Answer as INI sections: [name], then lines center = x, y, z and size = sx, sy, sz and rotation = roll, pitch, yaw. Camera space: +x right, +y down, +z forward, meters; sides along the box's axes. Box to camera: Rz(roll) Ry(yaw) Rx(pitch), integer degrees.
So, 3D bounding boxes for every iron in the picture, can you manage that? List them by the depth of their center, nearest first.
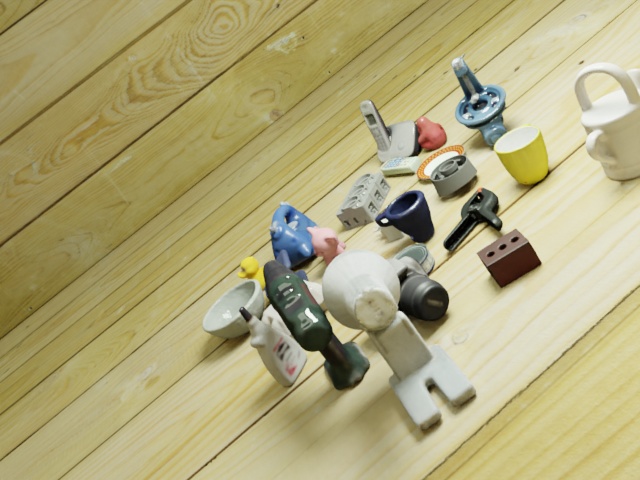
[iron]
center = -0.076, -0.032, 1.486
size = 0.118, 0.142, 0.258
rotation = -30, 24, 17

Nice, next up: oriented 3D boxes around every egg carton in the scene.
[egg carton]
center = -0.051, 0.149, 1.194
size = 0.150, 0.069, 0.107
rotation = -46, 24, -20

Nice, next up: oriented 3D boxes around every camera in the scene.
[camera]
center = 0.141, 0.096, 0.973
size = 0.143, 0.101, 0.136
rotation = -43, 23, -13

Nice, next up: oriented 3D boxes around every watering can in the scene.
[watering can]
center = 0.481, -0.207, 0.930
size = 0.100, 0.194, 0.173
rotation = -14, 32, 43

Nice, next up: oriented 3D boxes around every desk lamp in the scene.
[desk lamp]
center = 0.100, 0.125, 0.826
size = 0.118, 0.214, 0.203
rotation = -38, 23, 0

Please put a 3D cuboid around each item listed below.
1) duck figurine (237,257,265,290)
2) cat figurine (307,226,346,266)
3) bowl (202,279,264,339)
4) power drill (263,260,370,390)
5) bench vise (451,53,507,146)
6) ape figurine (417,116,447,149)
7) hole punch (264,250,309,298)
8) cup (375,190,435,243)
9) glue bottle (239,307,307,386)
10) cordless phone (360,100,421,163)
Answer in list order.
[duck figurine]
center = -0.163, 0.079, 1.474
size = 0.104, 0.086, 0.077
rotation = -35, 23, 6
[cat figurine]
center = 0.012, 0.005, 1.316
size = 0.067, 0.118, 0.127
rotation = -36, 23, 3
[bowl]
center = -0.189, 0.175, 1.341
size = 0.167, 0.075, 0.167
rotation = -31, 23, 15
[power drill]
center = -0.012, 0.144, 0.963
size = 0.075, 0.209, 0.229
rotation = -39, 23, -3
[bench vise]
center = 0.351, -0.336, 1.339
size = 0.121, 0.220, 0.207
rotation = -35, 23, 6
[ape figurine]
center = 0.287, -0.286, 1.506
size = 0.078, 0.092, 0.076
rotation = -36, 23, 3
[hole punch]
center = -0.090, 0.090, 1.338
size = 0.101, 0.091, 0.108
rotation = -36, 23, 3
[cup]
center = 0.181, -0.035, 1.174
size = 0.117, 0.095, 0.092
rotation = -26, 25, 27
[glue bottle]
center = -0.094, 0.186, 1.050
size = 0.037, 0.173, 0.078
rotation = -18, 30, 39
[cordless phone]
center = 0.189, -0.307, 1.567
size = 0.147, 0.185, 0.094
rotation = -6, 38, 51
